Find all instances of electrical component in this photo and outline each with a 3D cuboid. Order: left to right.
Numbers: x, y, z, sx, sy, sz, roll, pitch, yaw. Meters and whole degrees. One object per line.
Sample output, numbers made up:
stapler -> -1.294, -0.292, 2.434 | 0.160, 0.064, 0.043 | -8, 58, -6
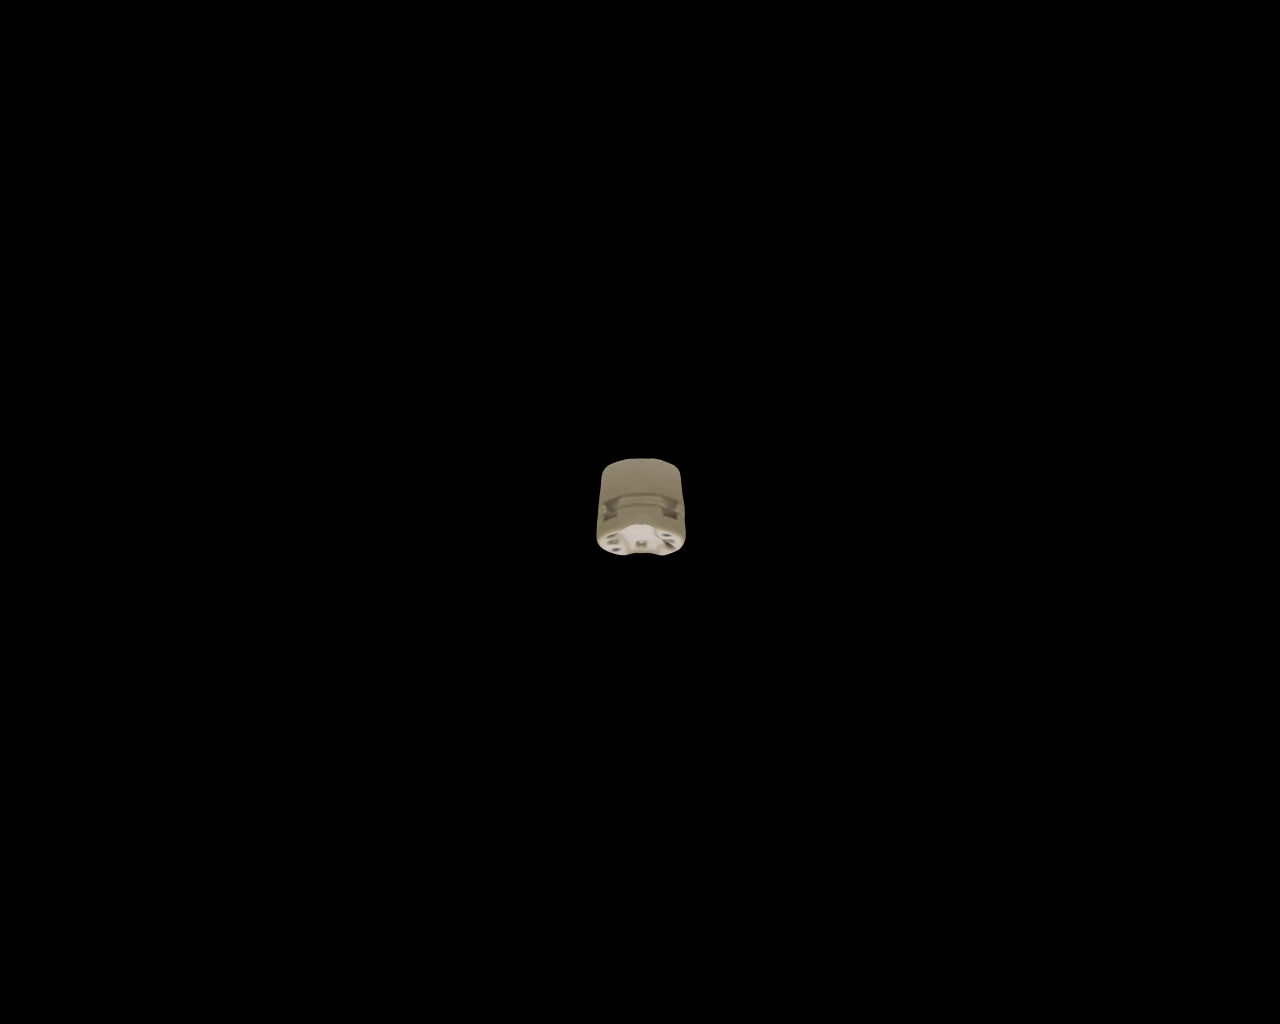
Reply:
electrical component -> 0.001, -0.003, 0.650 | 0.055, 0.047, 0.055 | 0, -22, 0
